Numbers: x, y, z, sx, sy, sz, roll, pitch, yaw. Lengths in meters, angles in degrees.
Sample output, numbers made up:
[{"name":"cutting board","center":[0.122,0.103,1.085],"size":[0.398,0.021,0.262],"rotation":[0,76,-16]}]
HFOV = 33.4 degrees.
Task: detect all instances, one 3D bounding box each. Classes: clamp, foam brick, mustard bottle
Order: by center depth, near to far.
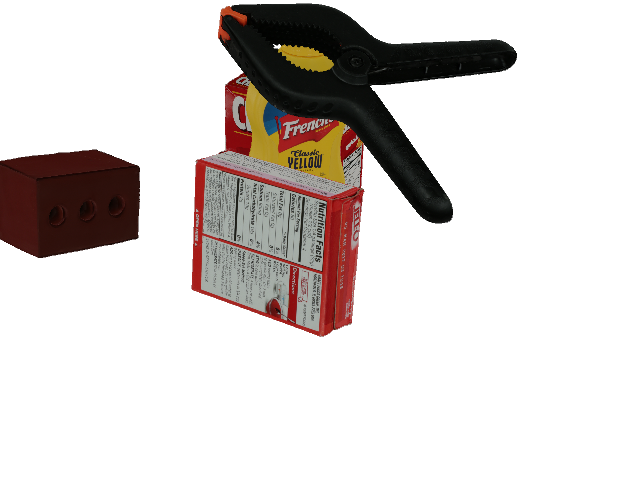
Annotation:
[{"name":"foam brick","center":[-0.164,-0.026,0.695],"size":[0.078,0.053,0.051],"rotation":[-14,27,-43]},{"name":"clamp","center":[0.023,-0.104,0.737],"size":[0.210,0.164,0.036],"rotation":[18,-33,0]},{"name":"mustard bottle","center":[-0.020,-0.111,0.958],"size":[0.096,0.192,0.058],"rotation":[-6,30,-20]}]

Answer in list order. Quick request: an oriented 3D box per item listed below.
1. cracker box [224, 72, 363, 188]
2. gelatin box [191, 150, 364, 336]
[{"name":"cracker box","center":[-0.035,-0.089,1.324],"size":[0.164,0.214,0.072],"rotation":[17,35,22]},{"name":"gelatin box","center":[-0.023,0.000,0.541],"size":[0.089,0.073,0.030],"rotation":[17,24,31]}]
